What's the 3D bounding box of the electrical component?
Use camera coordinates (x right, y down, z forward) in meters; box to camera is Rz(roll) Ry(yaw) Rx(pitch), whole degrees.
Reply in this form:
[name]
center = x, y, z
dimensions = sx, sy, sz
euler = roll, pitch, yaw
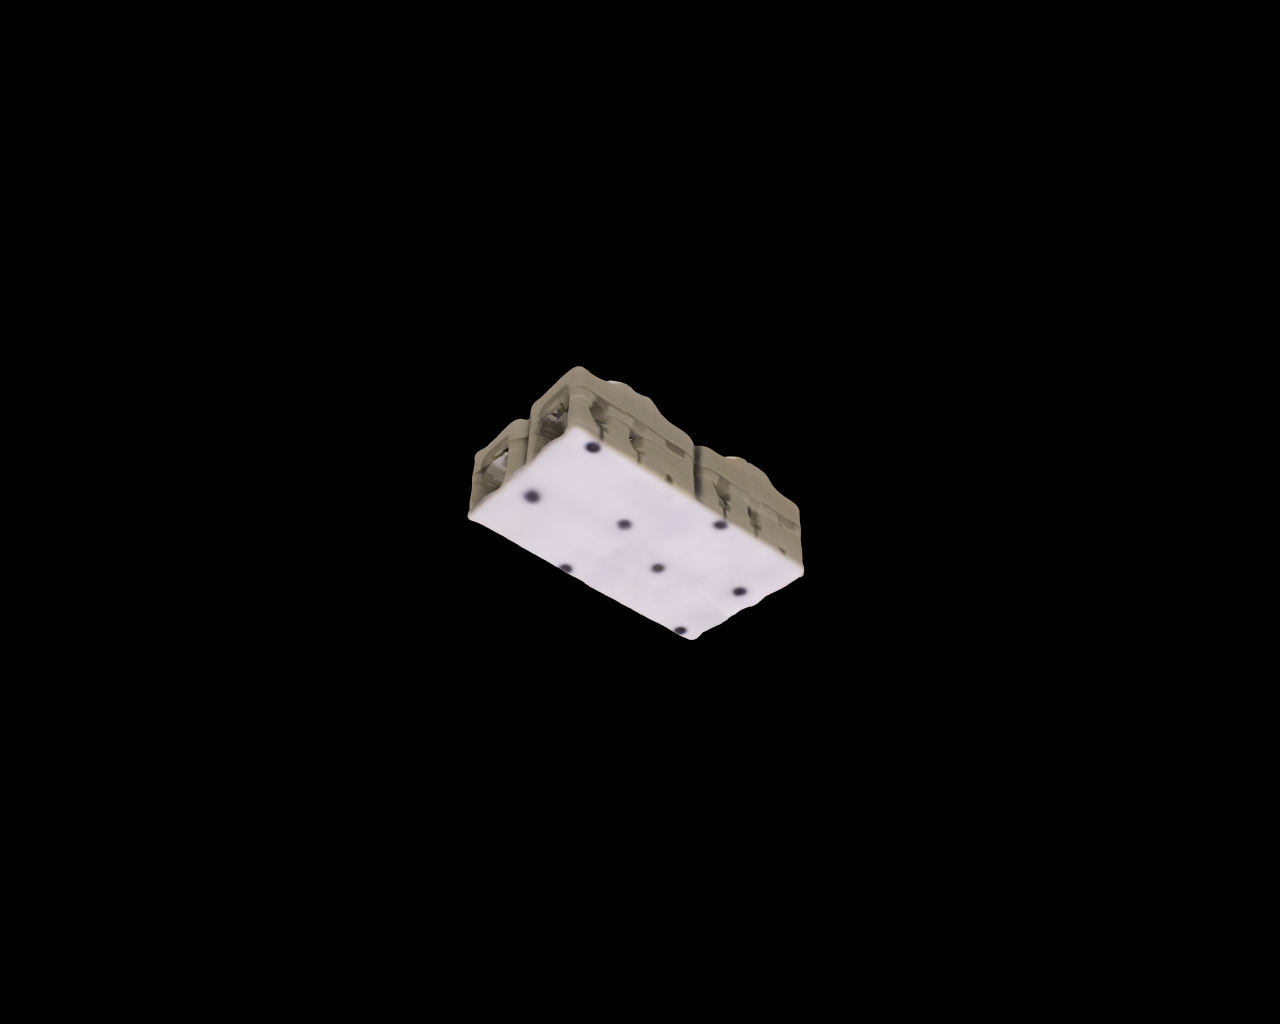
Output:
[electrical component]
center = 0.001, -0.003, 0.650
dimensions = 0.186, 0.060, 0.105
euler = 31, -50, -30
